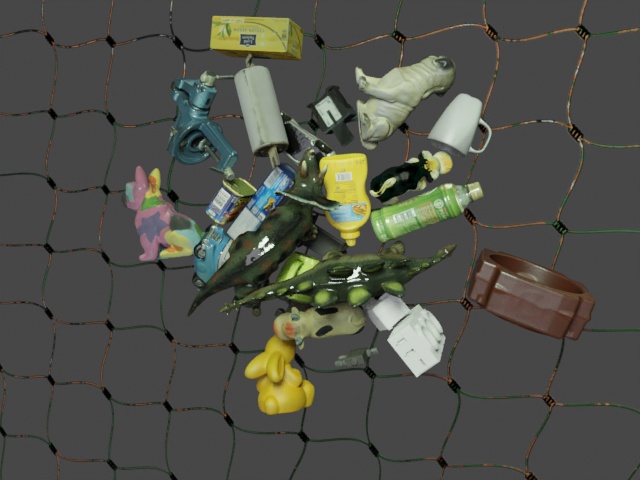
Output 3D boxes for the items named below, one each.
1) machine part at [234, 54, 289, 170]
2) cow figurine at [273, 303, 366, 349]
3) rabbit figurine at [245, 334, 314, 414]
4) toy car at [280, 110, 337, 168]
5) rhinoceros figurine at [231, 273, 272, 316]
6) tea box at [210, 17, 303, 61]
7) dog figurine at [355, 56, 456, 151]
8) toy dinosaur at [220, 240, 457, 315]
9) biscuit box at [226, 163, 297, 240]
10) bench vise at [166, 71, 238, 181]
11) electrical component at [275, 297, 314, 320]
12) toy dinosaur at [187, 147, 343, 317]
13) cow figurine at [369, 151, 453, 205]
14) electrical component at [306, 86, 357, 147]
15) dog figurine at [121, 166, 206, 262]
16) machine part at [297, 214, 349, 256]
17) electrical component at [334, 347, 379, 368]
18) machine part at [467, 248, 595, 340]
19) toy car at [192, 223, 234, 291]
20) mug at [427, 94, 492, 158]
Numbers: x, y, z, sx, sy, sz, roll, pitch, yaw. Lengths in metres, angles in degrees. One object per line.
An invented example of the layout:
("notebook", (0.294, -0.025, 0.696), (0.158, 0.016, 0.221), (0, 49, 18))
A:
("machine part", (-0.119, -0.259, 1.091), (0.079, 0.079, 0.243), (-19, 81, 18))
("cow figurine", (0.000, 0.172, 1.111), (0.195, 0.127, 0.085), (-7, 86, -5))
("rabbit figurine", (-0.097, 0.289, 1.187), (0.122, 0.162, 0.173), (-1, 79, 28))
("toy car", (-0.052, -0.208, 1.144), (0.202, 0.056, 0.073), (38, 99, 7))
("rhinoceros figurine", (-0.134, 0.077, 1.183), (0.073, 0.112, 0.190), (22, 116, -4))
("tea box", (-0.130, -0.417, 1.117), (0.170, 0.098, 0.068), (7, 99, 17))
("dog figurine", (0.170, -0.267, 1.056), (0.191, 0.121, 0.172), (-4, 131, 0))
("toy dinosaur", (0.046, 0.074, 1.041), (0.472, 0.198, 0.105), (-15, 93, -3))
("biscuit box", (-0.120, -0.075, 1.177), (0.059, 0.063, 0.202), (42, 106, 8))
("bench vise", (-0.241, -0.231, 1.152), (0.223, 0.129, 0.241), (-50, 65, 24))
("electrical component", (-0.054, 0.170, 1.198), (0.102, 0.045, 0.078), (17, 79, 7))
("toy dinosaur", (-0.102, 0.006, 1.033), (0.131, 0.192, 0.405), (40, 76, 2))
("cow figurine", (0.178, -0.129, 1.063), (0.167, 0.098, 0.068), (-27, 83, 18))
("electrical component", (0.035, -0.251, 1.111), (0.075, 0.048, 0.119), (-38, 86, 26))
("dog figurine", (-0.359, -0.063, 1.229), (0.192, 0.108, 0.219), (-8, 92, 18))
("machine part", (-0.002, -0.004, 1.165), (0.139, 0.039, 0.084), (34, 100, 11))
("electrical component", (0.080, 0.253, 1.160), (0.094, 0.063, 0.021), (-17, 92, 17))
("machine part", (0.377, 0.096, 0.979), (0.202, 0.201, 0.087), (23, 105, 12))
("toy car", (-0.217, 0.045, 1.184), (0.103, 0.109, 0.161), (18, 133, 4))
("mug", (0.277, -0.219, 1.032), (0.110, 0.080, 0.107), (25, 95, 17))
